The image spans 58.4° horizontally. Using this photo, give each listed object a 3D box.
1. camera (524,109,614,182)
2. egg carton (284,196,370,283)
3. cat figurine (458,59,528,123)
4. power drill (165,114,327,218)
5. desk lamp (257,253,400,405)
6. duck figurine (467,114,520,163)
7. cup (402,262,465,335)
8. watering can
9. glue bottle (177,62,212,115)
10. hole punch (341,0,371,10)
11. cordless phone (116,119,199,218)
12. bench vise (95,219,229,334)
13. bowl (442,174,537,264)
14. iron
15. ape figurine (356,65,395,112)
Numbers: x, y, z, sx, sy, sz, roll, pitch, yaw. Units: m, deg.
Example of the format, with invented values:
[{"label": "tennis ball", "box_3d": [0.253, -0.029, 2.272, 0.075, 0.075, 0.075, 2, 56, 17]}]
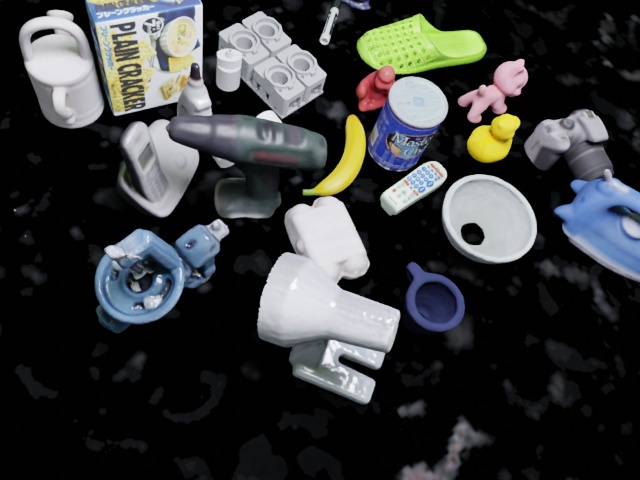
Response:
[{"label": "camera", "box_3d": [0.491, -0.170, 1.090, 0.143, 0.100, 0.136, -13, 68, -18]}, {"label": "egg carton", "box_3d": [0.008, 0.003, 0.918, 0.107, 0.069, 0.150, -18, 70, -20]}, {"label": "cat figurine", "box_3d": [0.347, -0.299, 1.110, 0.128, 0.117, 0.067, -24, 72, -22]}, {"label": "power drill", "box_3d": [-0.111, -0.112, 0.868, 0.230, 0.208, 0.075, -2, 65, -13]}, {"label": "desk lamp", "box_3d": [0.013, 0.121, 0.781, 0.203, 0.213, 0.118, 23, 62, -1]}, {"label": "duck figurine", "box_3d": [0.332, -0.199, 1.077, 0.105, 0.086, 0.077, -30, 74, -23]}, {"label": "cup", "box_3d": [0.158, 0.099, 0.891, 0.092, 0.095, 0.117, -23, 72, -21]}, {"label": "watering can", "box_3d": [-0.405, -0.277, 0.890, 0.101, 0.194, 0.172, -25, 72, -22]}, {"label": "glue bottle", "box_3d": [-0.199, -0.221, 0.921, 0.037, 0.173, 0.078, -31, 74, -23]}, {"label": "hole punch", "box_3d": [0.076, -0.551, 1.186, 0.108, 0.091, 0.101, 25, 62, 1]}, {"label": "cordless phone", "box_3d": [-0.246, -0.133, 0.862, 0.094, 0.185, 0.148, 20, 62, -2]}, {"label": "bench vise", "box_3d": [-0.222, 0.019, 0.775, 0.121, 0.219, 0.208, 32, 62, 4]}, {"label": "bowl", "box_3d": [0.280, -0.025, 0.988, 0.167, 0.074, 0.167, 5, 64, -10]}, {"label": "iron", "box_3d": [0.558, -0.020, 1.010, 0.258, 0.141, 0.119, 37, 63, 6]}, {"label": "ape figurine", "box_3d": [0.112, -0.288, 1.068, 0.078, 0.092, 0.076, 25, 62, 1]}]
